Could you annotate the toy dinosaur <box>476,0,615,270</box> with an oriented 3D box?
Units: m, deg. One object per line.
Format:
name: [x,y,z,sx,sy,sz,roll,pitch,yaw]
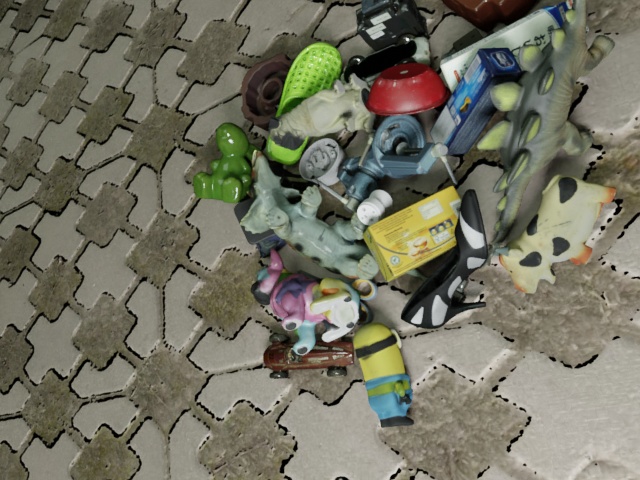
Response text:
toy dinosaur: [0.333,-0.173,0.837,0.105,0.198,0.470,30,128,45]

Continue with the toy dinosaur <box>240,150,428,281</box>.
toy dinosaur: [0.005,-0.004,1.026,0.405,0.192,0.131,35,77,-5]

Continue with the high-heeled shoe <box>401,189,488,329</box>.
high-heeled shoe: [0.191,0.036,0.859,0.145,0.086,0.248,-6,117,11]

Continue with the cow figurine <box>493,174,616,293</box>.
cow figurine: [0.355,-0.008,0.835,0.127,0.085,0.194,24,93,17]

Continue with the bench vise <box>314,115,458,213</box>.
bench vise: [0.132,-0.143,0.981,0.223,0.128,0.241,-50,27,-14]

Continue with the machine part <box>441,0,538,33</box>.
machine part: [0.326,-0.507,0.996,0.201,0.087,0.201,-48,57,15]

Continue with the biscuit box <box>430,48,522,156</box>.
biscuit box: [0.258,-0.228,0.909,0.202,0.063,0.059,115,141,-57]

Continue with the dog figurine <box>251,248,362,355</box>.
dog figurine: [-0.035,0.096,1.042,0.192,0.108,0.219,-27,41,0]

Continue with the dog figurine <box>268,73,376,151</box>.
dog figurine: [0.006,-0.252,1.104,0.191,0.172,0.121,-11,89,38]

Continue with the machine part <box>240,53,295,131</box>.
machine part: [-0.104,-0.339,1.246,0.179,0.056,0.179,-8,74,30]

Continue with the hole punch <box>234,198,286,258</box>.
hole punch: [-0.110,-0.036,1.162,0.116,0.092,0.142,-25,61,-4]

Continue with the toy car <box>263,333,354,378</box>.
toy car: [-0.027,0.225,1.051,0.202,0.053,0.089,-10,69,32]

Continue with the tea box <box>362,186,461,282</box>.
tea box: [0.170,-0.010,0.918,0.170,0.068,0.098,-24,80,-8]

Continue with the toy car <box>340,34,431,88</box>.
toy car: [0.130,-0.353,1.099,0.202,0.056,0.073,-13,65,33]

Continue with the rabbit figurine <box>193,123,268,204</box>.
rabbit figurine: [-0.185,-0.173,1.195,0.121,0.159,0.170,13,103,33]

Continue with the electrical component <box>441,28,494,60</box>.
electrical component: [0.286,-0.350,1.008,0.102,0.045,0.078,-35,35,18]

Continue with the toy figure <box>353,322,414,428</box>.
toy figure: [0.112,0.232,0.935,0.082,0.089,0.180,-18,66,21]

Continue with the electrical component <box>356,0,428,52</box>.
electrical component: [0.139,-0.434,1.068,0.115,0.134,0.058,-15,68,28]

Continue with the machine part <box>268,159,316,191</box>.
machine part: [-0.072,-0.136,1.166,0.139,0.084,0.039,34,121,42]

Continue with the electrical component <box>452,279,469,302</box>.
electrical component: [0.219,0.100,0.943,0.063,0.021,0.094,31,96,35]
